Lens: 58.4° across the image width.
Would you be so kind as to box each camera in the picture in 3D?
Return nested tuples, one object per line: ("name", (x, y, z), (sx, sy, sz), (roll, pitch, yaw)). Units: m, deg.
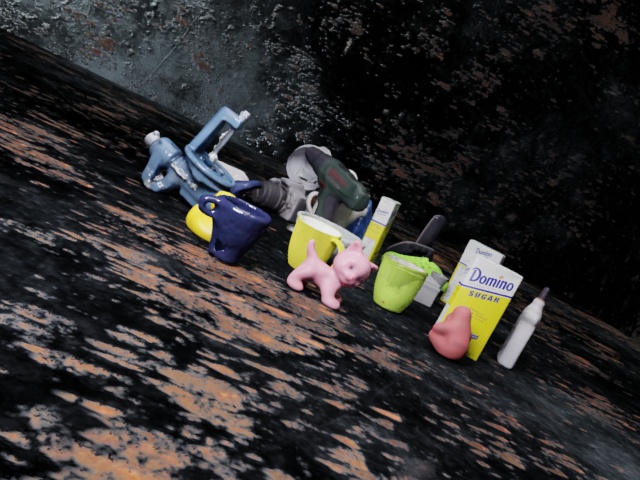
("camera", (-0.116, -0.125, 1.528), (0.137, 0.101, 0.142), (18, 13, -41))

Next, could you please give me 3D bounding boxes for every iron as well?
("iron", (0.116, -0.061, 1.680), (0.118, 0.141, 0.258), (26, 10, -1))

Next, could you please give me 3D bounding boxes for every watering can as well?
("watering can", (0.046, -0.094, 1.513), (0.100, 0.194, 0.173), (33, 11, 33))

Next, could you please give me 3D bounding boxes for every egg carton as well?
("egg carton", (-0.236, -0.148, 1.432), (0.107, 0.069, 0.150), (23, 10, -21))

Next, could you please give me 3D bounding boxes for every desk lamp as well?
("desk lamp", (-0.038, -0.170, 1.638), (0.118, 0.213, 0.203), (27, 10, 5))

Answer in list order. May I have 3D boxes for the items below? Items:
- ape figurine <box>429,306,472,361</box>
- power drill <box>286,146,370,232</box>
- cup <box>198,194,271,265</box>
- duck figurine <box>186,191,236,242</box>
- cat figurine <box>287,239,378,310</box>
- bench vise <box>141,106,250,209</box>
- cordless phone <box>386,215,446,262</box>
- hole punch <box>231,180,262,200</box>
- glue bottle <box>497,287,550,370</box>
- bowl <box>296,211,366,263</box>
("ape figurine", (0.232, 0.155, 0.985), (0.078, 0.092, 0.076), (24, 10, -12))
("power drill", (0.006, -0.098, 1.387), (0.228, 0.208, 0.076), (33, 12, 35))
("cup", (-0.145, -0.015, 0.885), (0.118, 0.095, 0.091), (20, 11, -32))
("duck figurine", (-0.176, -0.044, 0.984), (0.104, 0.086, 0.078), (32, 11, 30))
("cat figurine", (0.027, 0.046, 0.945), (0.128, 0.118, 0.067), (27, 9, 2))
("bench vise", (-0.238, -0.173, 1.104), (0.208, 0.220, 0.121), (25, 10, -9))
("cordless phone", (0.293, -0.002, 1.708), (0.148, 0.185, 0.093), (16, 14, -47))
("hole punch", (-0.192, -0.107, 1.260), (0.101, 0.091, 0.109), (27, 10, 6))
("glue bottle", (0.403, 0.169, 1.123), (0.037, 0.173, 0.078), (29, 10, 15))
("bowl", (0.012, 0.004, 1.256), (0.167, 0.075, 0.167), (26, 10, -4))
